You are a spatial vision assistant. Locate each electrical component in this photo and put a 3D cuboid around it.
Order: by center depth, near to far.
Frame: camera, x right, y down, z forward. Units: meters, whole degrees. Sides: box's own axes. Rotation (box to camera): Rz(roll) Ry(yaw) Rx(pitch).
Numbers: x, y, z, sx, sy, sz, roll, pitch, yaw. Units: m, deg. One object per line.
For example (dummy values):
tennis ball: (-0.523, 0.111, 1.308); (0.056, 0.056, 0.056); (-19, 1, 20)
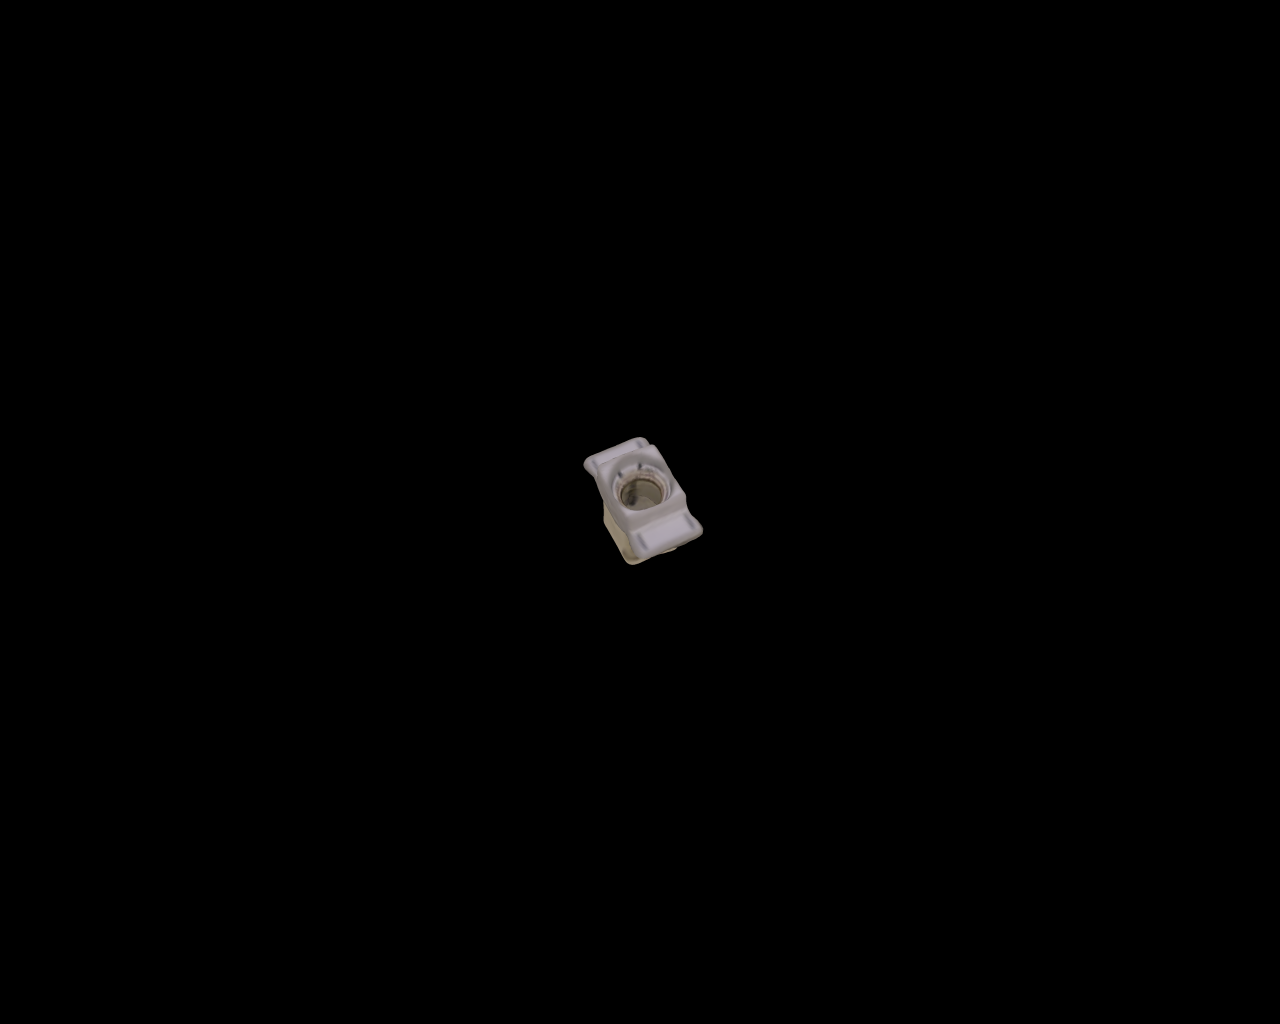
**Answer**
electrical component: (0.001, -0.003, 0.650); (0.042, 0.081, 0.063); (-21, -32, -14)
